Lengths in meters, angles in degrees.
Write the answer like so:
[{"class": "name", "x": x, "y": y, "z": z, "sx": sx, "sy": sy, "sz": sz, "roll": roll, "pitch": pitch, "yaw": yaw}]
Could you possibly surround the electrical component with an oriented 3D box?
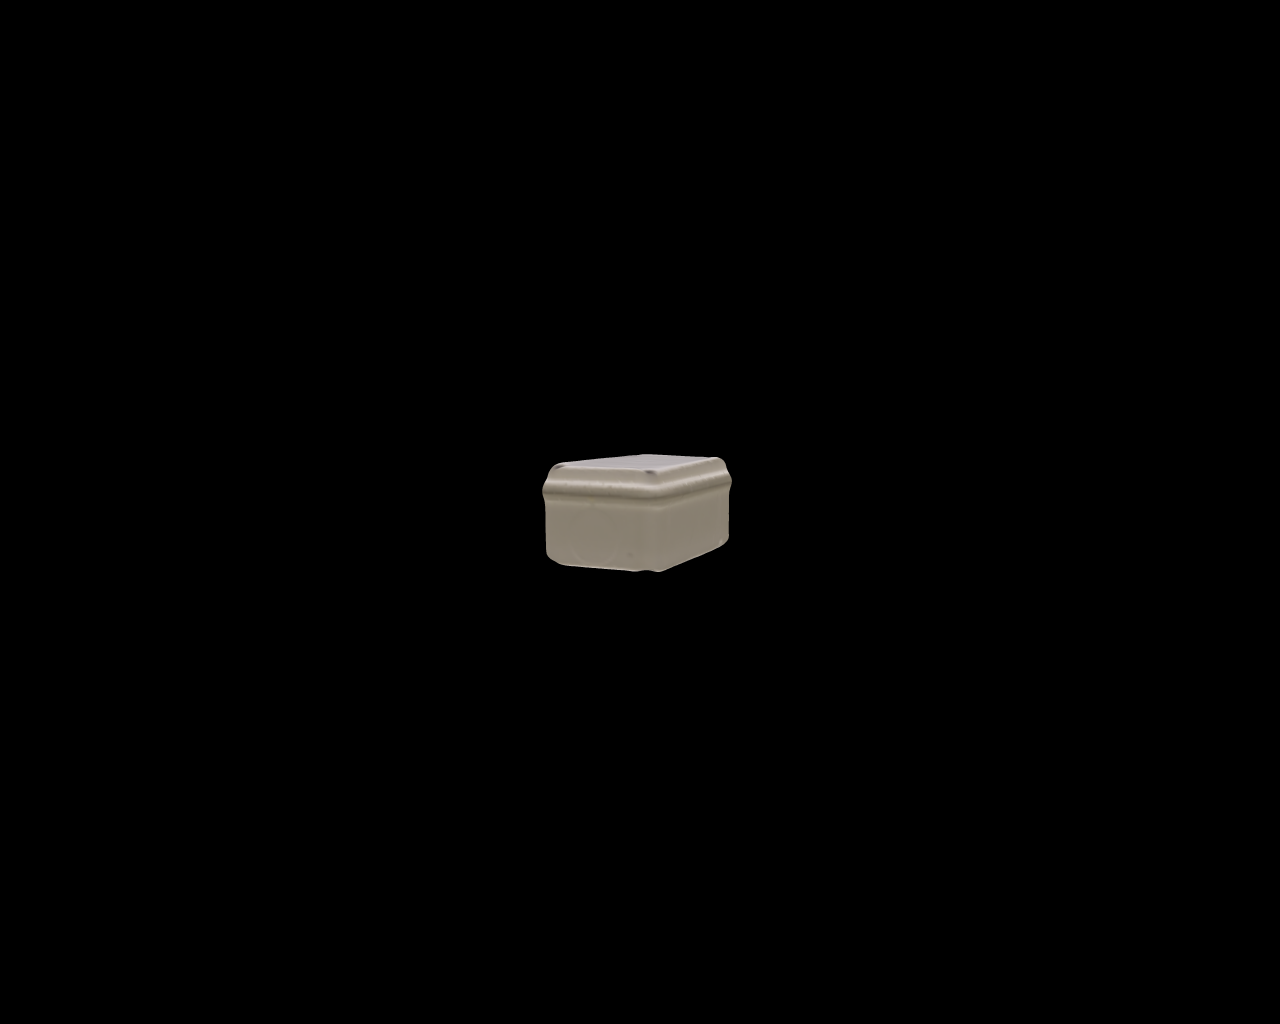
[{"class": "electrical component", "x": 0.001, "y": -0.003, "z": 0.650, "sx": 0.078, "sy": 0.057, "sz": 0.113, "roll": 4, "pitch": 8, "yaw": 28}]
